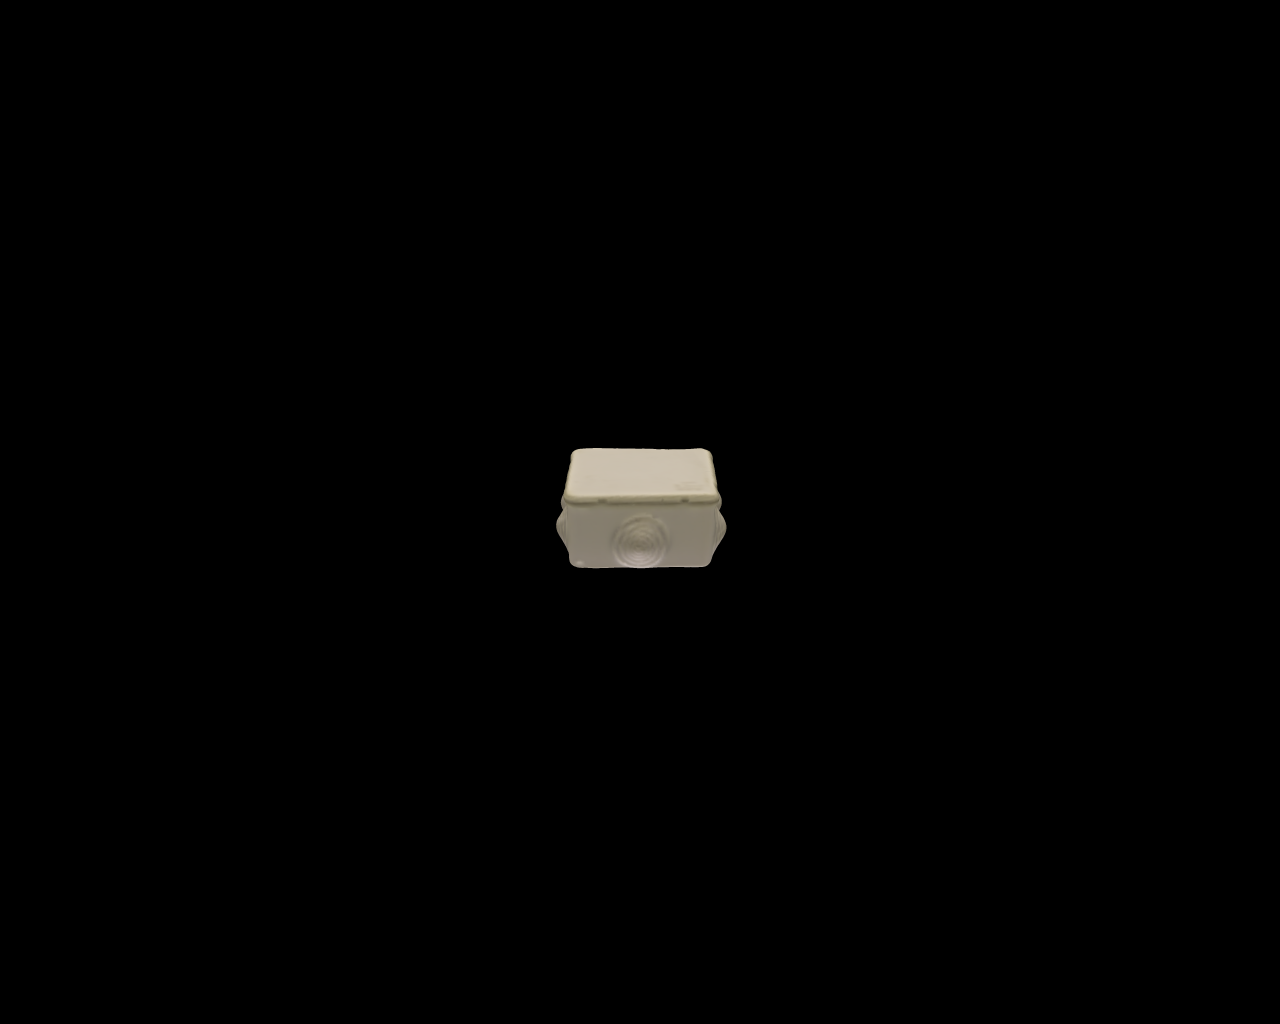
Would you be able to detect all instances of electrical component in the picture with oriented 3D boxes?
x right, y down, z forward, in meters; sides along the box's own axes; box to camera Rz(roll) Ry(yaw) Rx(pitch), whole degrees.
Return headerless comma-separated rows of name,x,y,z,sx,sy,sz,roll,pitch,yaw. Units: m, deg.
electrical component,0.001,-0.003,0.650,0.100,0.048,0.100,0,21,0
